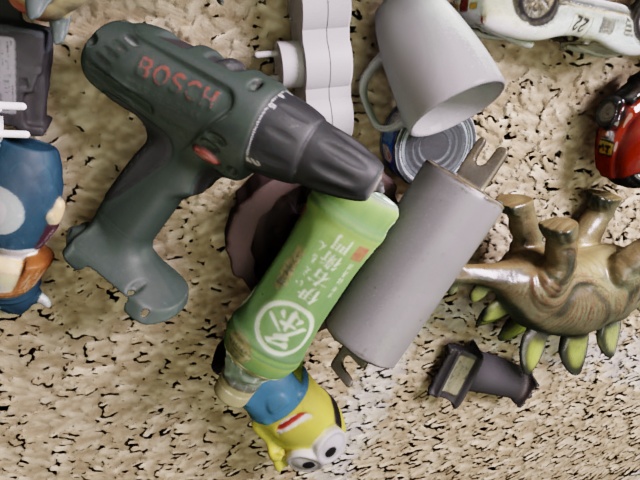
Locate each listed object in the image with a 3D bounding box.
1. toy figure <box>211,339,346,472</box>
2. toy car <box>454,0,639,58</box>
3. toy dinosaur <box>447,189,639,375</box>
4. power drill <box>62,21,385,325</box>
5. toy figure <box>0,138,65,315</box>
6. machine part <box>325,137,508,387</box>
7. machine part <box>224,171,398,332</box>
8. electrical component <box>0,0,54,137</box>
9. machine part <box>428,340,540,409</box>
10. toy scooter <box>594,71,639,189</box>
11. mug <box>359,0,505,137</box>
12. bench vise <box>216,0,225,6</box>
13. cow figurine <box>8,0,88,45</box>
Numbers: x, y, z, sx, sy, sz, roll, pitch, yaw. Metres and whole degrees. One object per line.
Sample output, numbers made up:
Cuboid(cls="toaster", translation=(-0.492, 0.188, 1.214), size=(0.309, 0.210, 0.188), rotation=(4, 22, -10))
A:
Cuboid(cls="toy figure", translation=(-0.035, 0.160, 0.556), size=(0.082, 0.089, 0.180), rotation=(-25, 112, 28))
Cuboid(cls="toy car", translation=(0.215, -0.192, 0.471), size=(0.202, 0.074, 0.056), rotation=(2, 110, -18))
Cuboid(cls="toy dinosaur", translation=(0.300, 0.048, 0.599), size=(0.471, 0.105, 0.198), rotation=(1, 120, -22))
Cuboid(cls="power drill", translation=(-0.095, -0.035, 0.402), size=(0.232, 0.086, 0.207), rotation=(36, 118, 5))
Cuboid(cls="toy figure", translation=(-0.244, -0.005, 0.428), size=(0.058, 0.064, 0.154), rotation=(-9, 122, -55))
Cuboid(cls="machine part", translation=(0.077, 0.021, 0.461), size=(0.079, 0.079, 0.243), rotation=(24, 106, -25))
Cuboid(cls="machine part", translation=(-0.001, -0.002, 0.504), size=(0.179, 0.056, 0.179), rotation=(-6, 115, -13))
Cuboid(cls="electrical component", translation=(-0.227, -0.138, 0.376), size=(0.075, 0.048, 0.119), rotation=(7, 113, -20))
Cuboid(cls="machine part", translation=(0.201, 0.168, 0.657), size=(0.139, 0.039, 0.084), rotation=(13, 101, -20))
Cuboid(cls="toy scooter", translation=(0.340, -0.147, 0.531), size=(0.184, 0.075, 0.135), rotation=(-40, 118, 0))
Cuboid(cls="mug", translation=(0.080, -0.145, 0.442), size=(0.110, 0.107, 0.081), rotation=(-27, 168, 33))
Cuboid(cls="bench vise", translation=(-0.113, -0.244, 0.229), size=(0.240, 0.129, 0.223), rotation=(-10, 79, -35))
Cuboid(cls="cow figurine", translation=(-0.129, -0.202, 0.344), size=(0.195, 0.085, 0.127), rotation=(-11, 96, -13))
